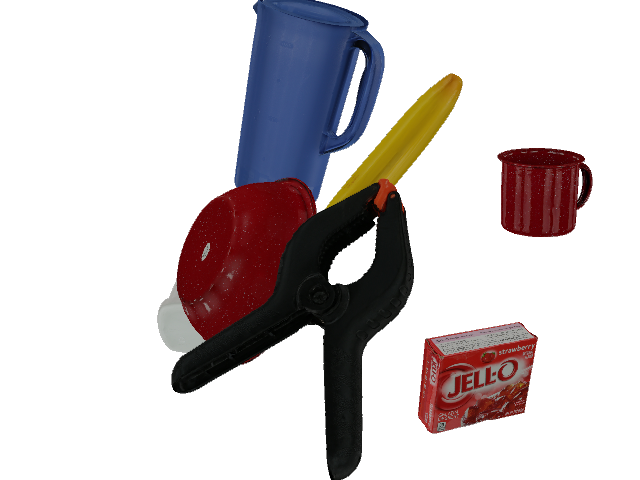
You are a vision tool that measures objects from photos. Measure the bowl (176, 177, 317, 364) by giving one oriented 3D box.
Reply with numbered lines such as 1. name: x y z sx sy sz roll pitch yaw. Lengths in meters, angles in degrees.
1. bowl: -0.070 0.016 0.856 0.055 0.162 0.162 22 -11 -29

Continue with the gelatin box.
1. gelatin box: 0.123 0.108 0.842 0.089 0.073 0.030 -8 29 -22

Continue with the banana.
1. banana: 0.063 -0.070 0.980 0.037 0.197 0.070 41 -12 -5

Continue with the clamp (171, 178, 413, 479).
1. clamp: 0.008 0.047 0.605 0.120 0.171 0.039 35 -9 18

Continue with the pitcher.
1. pitcher: -0.023 -0.163 1.286 0.144 0.243 0.149 6 23 -15

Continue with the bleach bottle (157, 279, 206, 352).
1. bleach bottle: -0.103 0.020 1.182 0.102 0.068 0.250 0 35 7

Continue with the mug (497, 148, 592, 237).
1. mug: 0.250 -0.054 1.173 0.117 0.081 0.093 -10 19 -28
